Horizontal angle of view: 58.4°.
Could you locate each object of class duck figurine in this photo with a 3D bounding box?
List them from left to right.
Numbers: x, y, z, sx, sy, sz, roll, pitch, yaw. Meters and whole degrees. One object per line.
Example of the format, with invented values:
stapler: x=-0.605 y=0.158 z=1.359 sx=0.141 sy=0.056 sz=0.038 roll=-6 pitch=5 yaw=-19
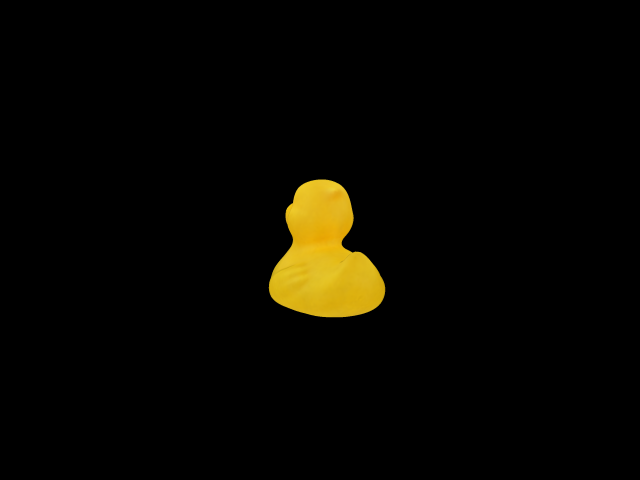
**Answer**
duck figurine: x=0.004 y=0.001 z=0.400 sx=0.078 sy=0.086 sz=0.104 roll=-6 pitch=13 yaw=-27
